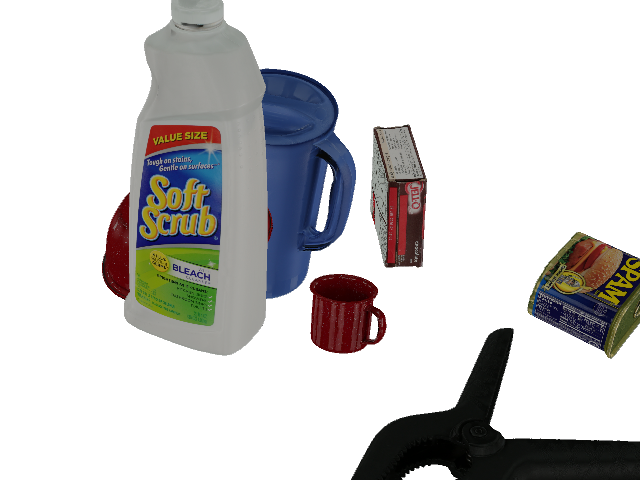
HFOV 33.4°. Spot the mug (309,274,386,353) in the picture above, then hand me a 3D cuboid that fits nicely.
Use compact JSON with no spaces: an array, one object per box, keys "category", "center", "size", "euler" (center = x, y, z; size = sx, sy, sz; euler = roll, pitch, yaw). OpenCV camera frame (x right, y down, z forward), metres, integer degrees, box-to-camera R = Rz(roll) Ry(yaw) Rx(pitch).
[{"category":"mug","center":[0.039,0.104,1.450],"size":[0.117,0.081,0.093],"euler":[18,26,30]}]

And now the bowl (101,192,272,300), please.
[{"category":"bowl","center":[-0.127,-0.016,0.946],"size":[0.162,0.055,0.162],"euler":[-12,37,9]}]

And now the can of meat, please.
[{"category":"can of meat","center":[0.247,0.046,0.959],"size":[0.084,0.057,0.101],"euler":[27,47,27]}]

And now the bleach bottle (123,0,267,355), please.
[{"category":"bleach bottle","center":[-0.084,-0.046,0.694],"size":[0.103,0.251,0.068],"euler":[18,38,21]}]

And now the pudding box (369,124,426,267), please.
[{"category":"pudding box","center":[0.070,-0.042,0.967],"size":[0.039,0.090,0.113],"euler":[-2,31,-5]}]

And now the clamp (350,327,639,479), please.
[{"category":"clamp","center":[0.096,0.126,0.672],"size":[0.209,0.036,0.165],"euler":[-16,34,-22]}]

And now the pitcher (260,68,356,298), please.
[{"category":"pitcher","center":[-0.049,-0.049,1.158],"size":[0.145,0.243,0.149],"euler":[-1,43,-9]}]
